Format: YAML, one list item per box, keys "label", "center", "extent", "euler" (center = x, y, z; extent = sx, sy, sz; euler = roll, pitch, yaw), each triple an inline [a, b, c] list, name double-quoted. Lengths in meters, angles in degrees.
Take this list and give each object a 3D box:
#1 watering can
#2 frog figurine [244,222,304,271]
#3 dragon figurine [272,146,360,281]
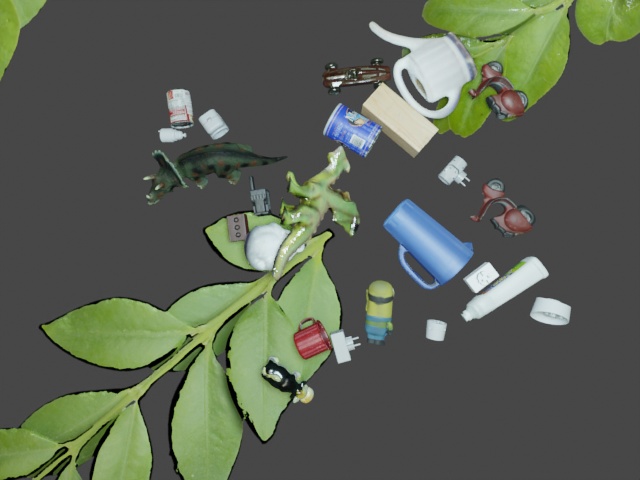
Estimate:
- label: "watering can"
  center: [0.305, -0.520, 1.478]
  extent: [0.224, 0.104, 0.349]
  euler: [-29, 86, -1]
- label: "frog figurine"
  center: [-0.129, 0.022, 1.460]
  extent: [0.159, 0.120, 0.140]
  euler: [6, 69, 14]
- label: "dragon figurine"
  center: [0.004, -0.073, 1.448]
  extent: [0.242, 0.121, 0.414]
  euler: [11, 78, -15]
